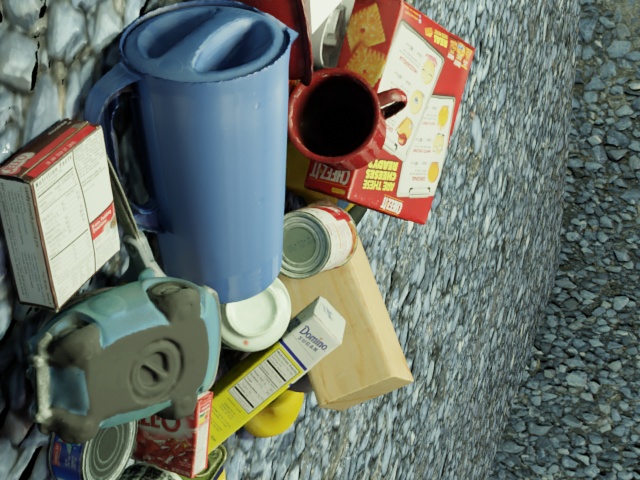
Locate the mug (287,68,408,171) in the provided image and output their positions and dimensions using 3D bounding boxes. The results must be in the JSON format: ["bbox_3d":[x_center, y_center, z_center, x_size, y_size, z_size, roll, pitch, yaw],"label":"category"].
[{"bbox_3d":[0.031,-0.118,1.046,0.093,0.117,0.081,67,9,11],"label":"mug"}]

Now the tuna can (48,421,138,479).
[{"bbox_3d":[-0.187,0.166,0.887,0.086,0.034,0.086,12,90,-70],"label":"tuna can"}]

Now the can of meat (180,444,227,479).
[{"bbox_3d":[-0.132,0.261,1.062,0.102,0.057,0.084,-56,153,-45],"label":"can of meat"}]

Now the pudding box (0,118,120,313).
[{"bbox_3d":[-0.188,-0.019,0.770,0.090,0.039,0.113,-52,146,-50],"label":"pudding box"}]

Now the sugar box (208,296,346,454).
[{"bbox_3d":[-0.055,0.130,1.041,0.176,0.048,0.093,-43,-176,9],"label":"sugar box"}]

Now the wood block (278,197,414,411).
[{"bbox_3d":[0.016,0.071,1.156,0.206,0.090,0.090,70,13,17],"label":"wood block"}]

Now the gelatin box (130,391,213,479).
[{"bbox_3d":[-0.140,0.159,0.930,0.030,0.089,0.073,-25,124,-63],"label":"gelatin box"}]

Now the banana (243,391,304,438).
[{"bbox_3d":[-0.058,0.200,1.259,0.197,0.037,0.069,37,67,-69],"label":"banana"}]

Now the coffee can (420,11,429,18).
[{"bbox_3d":[0.075,-0.203,1.291,0.102,0.103,0.140,-44,141,-57],"label":"coffee can"}]

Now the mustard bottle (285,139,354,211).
[{"bbox_3d":[0.011,-0.078,1.255,0.191,0.058,0.096,41,63,-68],"label":"mustard bottle"}]

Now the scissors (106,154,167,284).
[{"bbox_3d":[-0.156,0.008,0.860,0.016,0.096,0.201,-44,120,-34],"label":"scissors"}]

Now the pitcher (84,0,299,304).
[{"bbox_3d":[-0.097,-0.063,0.888,0.145,0.149,0.243,-78,170,-51],"label":"pitcher"}]

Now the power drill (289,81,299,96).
[{"bbox_3d":[-0.051,-0.088,1.085,0.184,0.057,0.187,15,86,-71],"label":"power drill"}]

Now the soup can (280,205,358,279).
[{"bbox_3d":[-0.007,0.001,1.066,0.102,0.068,0.068,-16,116,-72],"label":"soup can"}]

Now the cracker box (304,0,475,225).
[{"bbox_3d":[0.078,-0.138,1.170,0.163,0.072,0.214,15,91,-53],"label":"cracker box"}]

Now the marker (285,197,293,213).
[{"bbox_3d":[-0.040,-0.031,1.200,0.121,0.020,0.020,65,42,-60],"label":"marker"}]

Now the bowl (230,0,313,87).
[{"bbox_3d":[-0.054,-0.207,0.937,0.162,0.055,0.162,164,-90,-83],"label":"bowl"}]

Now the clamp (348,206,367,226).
[{"bbox_3d":[0.010,0.016,1.337,0.209,0.036,0.164,25,78,-70],"label":"clamp"}]
